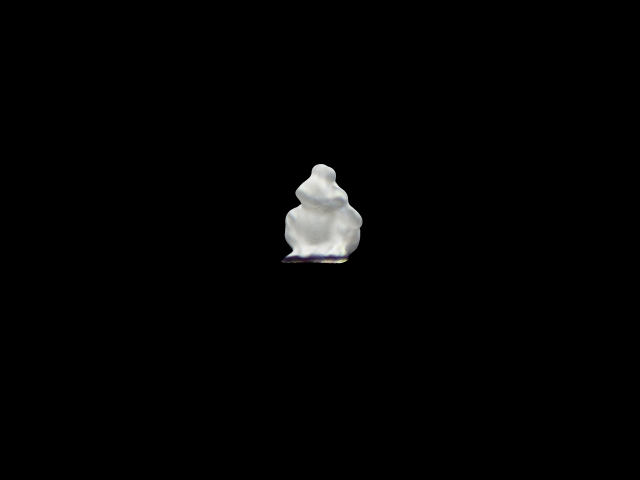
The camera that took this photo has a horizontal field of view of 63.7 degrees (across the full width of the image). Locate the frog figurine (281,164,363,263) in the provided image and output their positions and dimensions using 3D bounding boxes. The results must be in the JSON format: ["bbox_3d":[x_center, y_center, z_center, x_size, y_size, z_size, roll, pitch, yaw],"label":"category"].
[{"bbox_3d":[0.003,-0.043,0.850,0.137,0.160,0.123,-1,-1,43],"label":"frog figurine"}]
